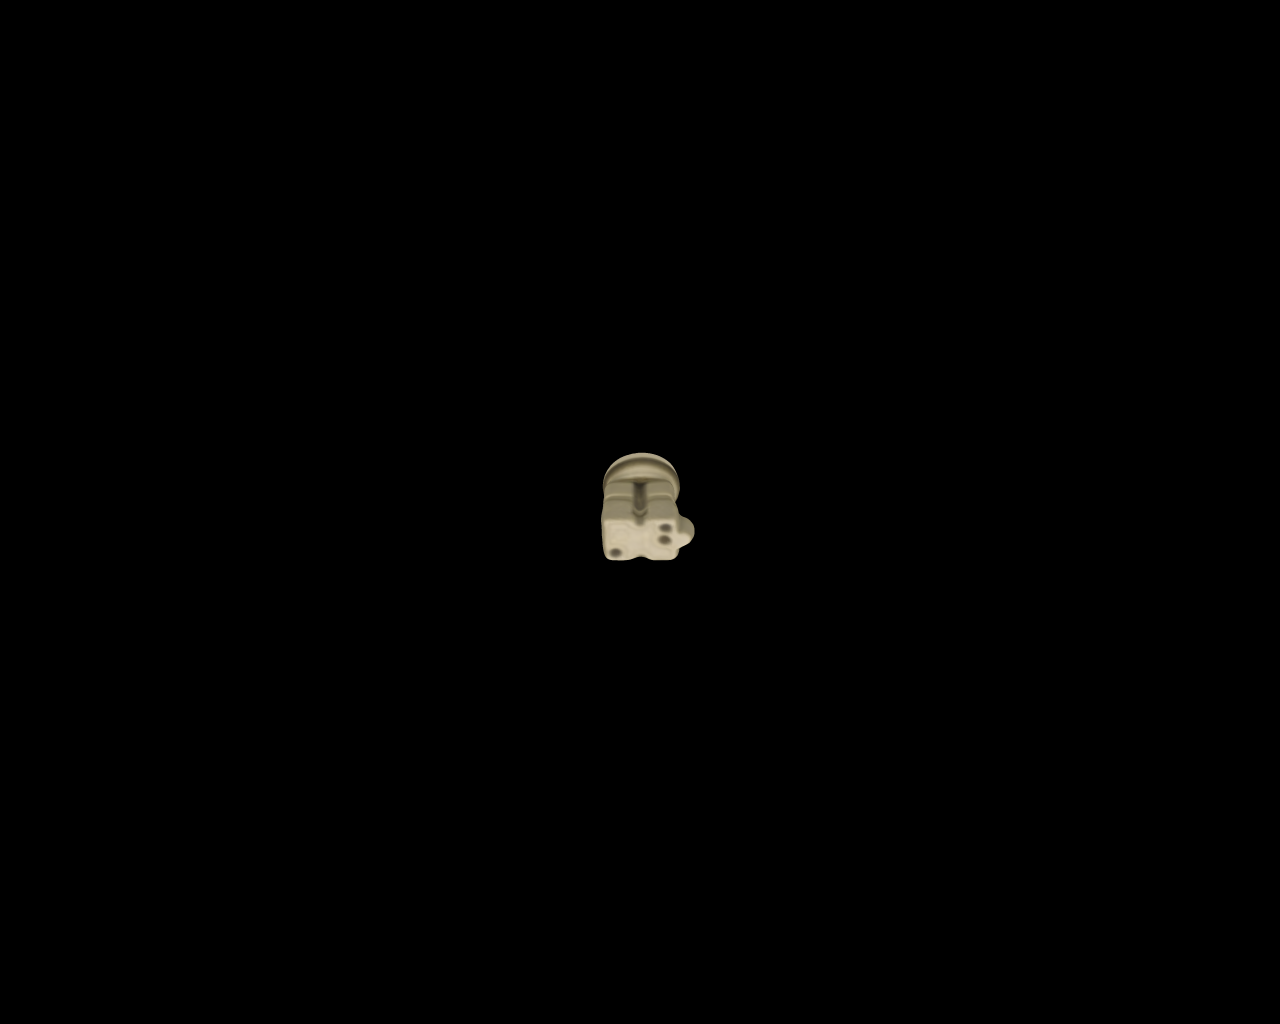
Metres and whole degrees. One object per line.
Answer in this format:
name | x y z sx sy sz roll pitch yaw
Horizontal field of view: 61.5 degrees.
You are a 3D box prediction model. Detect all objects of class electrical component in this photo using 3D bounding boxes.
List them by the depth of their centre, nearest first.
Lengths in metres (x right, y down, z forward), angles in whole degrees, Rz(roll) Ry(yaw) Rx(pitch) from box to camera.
electrical component | 0.001 -0.003 0.650 0.066 0.048 0.055 0 44 0
